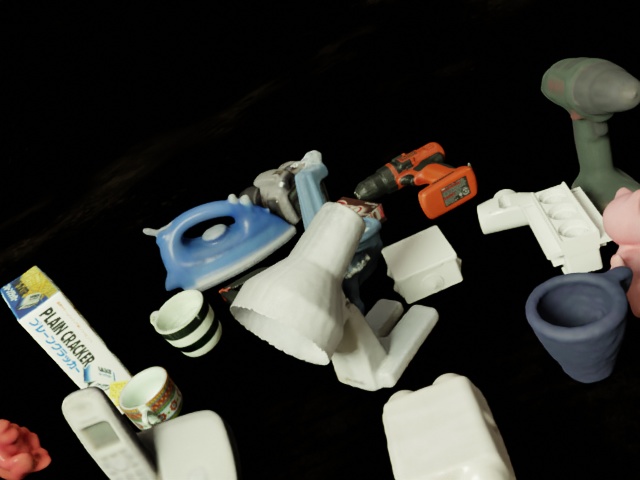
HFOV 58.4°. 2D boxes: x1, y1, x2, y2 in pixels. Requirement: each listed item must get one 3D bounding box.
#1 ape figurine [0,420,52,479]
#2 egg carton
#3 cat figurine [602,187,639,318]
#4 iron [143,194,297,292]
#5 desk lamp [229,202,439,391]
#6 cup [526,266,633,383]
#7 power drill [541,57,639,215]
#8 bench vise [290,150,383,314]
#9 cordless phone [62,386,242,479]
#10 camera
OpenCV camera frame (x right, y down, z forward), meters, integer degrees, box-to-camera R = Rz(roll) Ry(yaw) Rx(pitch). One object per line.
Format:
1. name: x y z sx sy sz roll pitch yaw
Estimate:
1. ape figurine: -0.439 0.293 0.816 0.076 0.092 0.077 -24 29 6
2. egg carton: 0.119 0.198 0.542 0.107 0.069 0.150 -23 29 7
3. cat figurine: 0.341 0.001 0.628 0.067 0.118 0.128 4 41 42
4. iron: -0.186 -0.014 1.053 0.258 0.142 0.118 -27 29 0
5. desk lamp: 0.020 0.078 0.666 0.117 0.214 0.203 6 43 44
6. cup: 0.270 0.087 0.572 0.118 0.095 0.091 -34 30 -12
7. power drill: 0.363 -0.142 0.747 0.075 0.209 0.229 -22 30 9
8. bench vise: 0.018 0.000 0.786 0.121 0.220 0.207 -17 31 17
9. cordless phone: -0.181 0.222 0.626 0.147 0.185 0.094 -24 29 5
10. camera: -0.093 -0.098 1.155 0.136 0.101 0.143 -5 36 33
